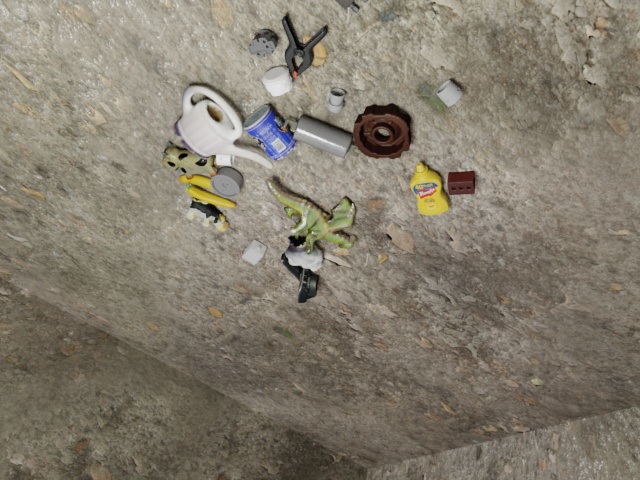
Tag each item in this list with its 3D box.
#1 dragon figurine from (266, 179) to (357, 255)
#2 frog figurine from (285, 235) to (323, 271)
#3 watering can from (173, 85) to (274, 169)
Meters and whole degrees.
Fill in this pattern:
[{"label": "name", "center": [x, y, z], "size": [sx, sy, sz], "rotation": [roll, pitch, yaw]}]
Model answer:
[{"label": "dragon figurine", "center": [0.005, -0.090, 1.797], "size": [0.241, 0.125, 0.402], "rotation": [-21, 129, 14]}, {"label": "frog figurine", "center": [-0.054, 0.067, 1.949], "size": [0.137, 0.125, 0.156], "rotation": [-15, 119, 7]}, {"label": "watering can", "center": [-0.319, -0.322, 1.623], "size": [0.222, 0.106, 0.344], "rotation": [-25, 114, 38]}]
